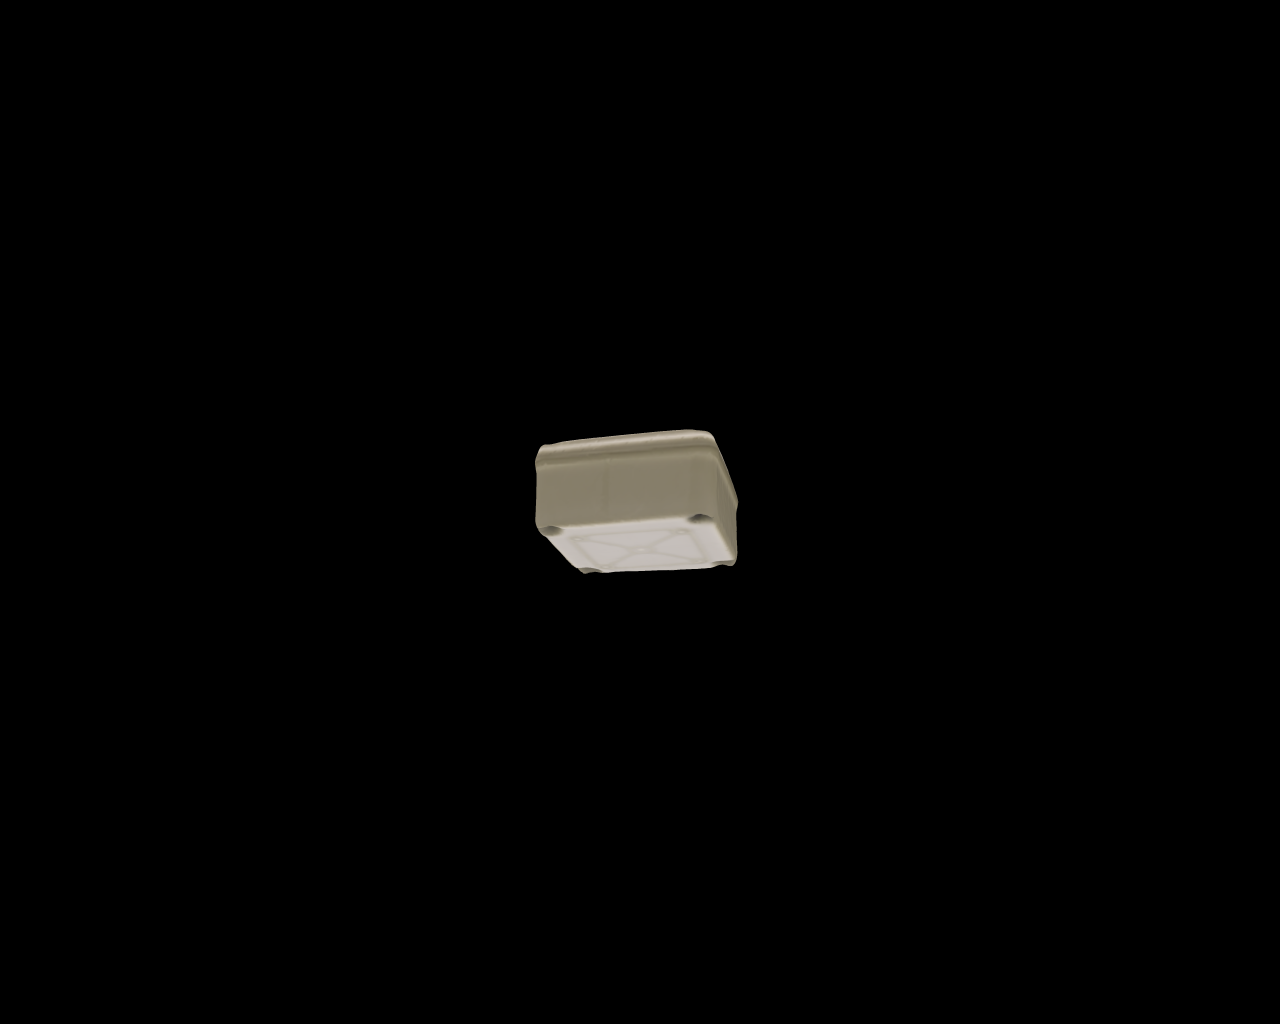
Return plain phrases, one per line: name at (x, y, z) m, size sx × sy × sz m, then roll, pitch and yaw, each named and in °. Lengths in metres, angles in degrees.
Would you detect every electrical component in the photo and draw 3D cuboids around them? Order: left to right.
electrical component at (0.001, -0.003, 0.650) m, size 0.109 × 0.056 × 0.108 m, roll -4°, pitch -19°, yaw 12°
